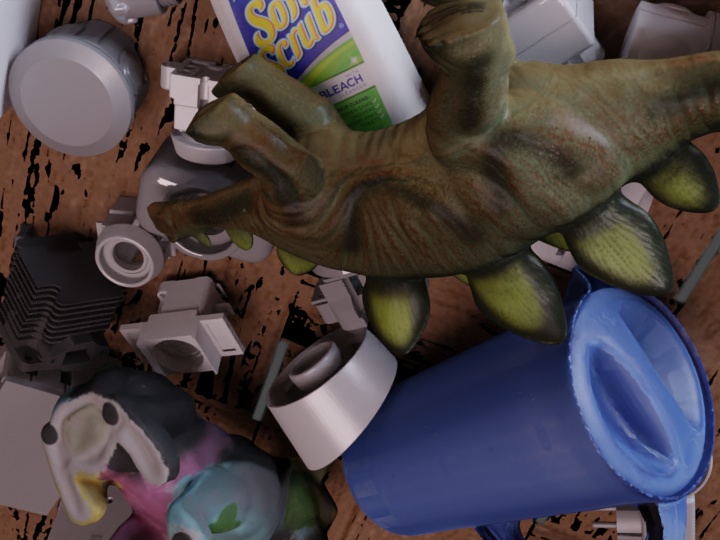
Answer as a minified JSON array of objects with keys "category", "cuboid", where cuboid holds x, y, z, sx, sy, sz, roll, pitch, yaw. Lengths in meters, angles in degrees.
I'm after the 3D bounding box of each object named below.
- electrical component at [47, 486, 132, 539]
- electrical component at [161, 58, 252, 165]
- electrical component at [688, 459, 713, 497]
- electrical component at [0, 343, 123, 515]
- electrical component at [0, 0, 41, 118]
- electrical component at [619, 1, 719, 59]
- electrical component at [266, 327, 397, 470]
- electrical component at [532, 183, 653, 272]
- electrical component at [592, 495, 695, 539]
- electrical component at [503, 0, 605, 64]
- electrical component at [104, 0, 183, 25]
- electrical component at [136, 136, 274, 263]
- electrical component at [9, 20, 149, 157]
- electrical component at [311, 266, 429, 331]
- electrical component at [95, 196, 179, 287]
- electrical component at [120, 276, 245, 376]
[{"category":"electrical component","cuboid":[-0.200,0.202,0.887,0.100,0.099,0.048,1,137,11]},{"category":"electrical component","cuboid":[-0.097,-0.101,0.692,0.066,0.048,0.055,10,118,5]},{"category":"electrical component","cuboid":[0.198,0.118,0.765,0.099,0.064,0.099,6,116,14]},{"category":"electrical component","cuboid":[-0.261,0.120,0.855,0.089,0.061,0.150,21,128,-25]},{"category":"electrical component","cuboid":[-0.239,-0.166,0.649,0.062,0.089,0.150,19,125,-2]},{"category":"electrical component","cuboid":[0.172,-0.111,0.610,0.051,0.080,0.080,17,126,6]},{"category":"electrical component","cuboid":[-0.018,0.088,0.773,0.099,0.099,0.064,-29,108,27]},{"category":"electrical component","cuboid":[0.147,-0.046,0.676,0.056,0.050,0.089,22,125,-4]},{"category":"electrical component","cuboid":[0.215,0.189,0.823,0.076,0.047,0.083,-2,123,14]},{"category":"electrical component","cuboid":[0.114,-0.129,0.616,0.047,0.065,0.076,-30,113,27]},{"category":"electrical component","cuboid":[-0.123,-0.175,0.648,0.062,0.048,0.048,-6,123,7]},{"category":"electrical component","cuboid":[-0.098,-0.046,0.721,0.095,0.059,0.053,17,125,0]},{"category":"electrical component","cuboid":[-0.179,-0.118,0.693,0.080,0.051,0.080,5,124,8]},{"category":"electrical component","cuboid":[0.000,0.000,0.733,0.078,0.058,0.057,-15,122,20]},{"category":"electrical component","cuboid":[-0.156,-0.020,0.752,0.066,0.055,0.048,6,125,8]},{"category":"electrical component","cuboid":[-0.126,0.041,0.781,0.081,0.063,0.042,-7,136,15]}]
